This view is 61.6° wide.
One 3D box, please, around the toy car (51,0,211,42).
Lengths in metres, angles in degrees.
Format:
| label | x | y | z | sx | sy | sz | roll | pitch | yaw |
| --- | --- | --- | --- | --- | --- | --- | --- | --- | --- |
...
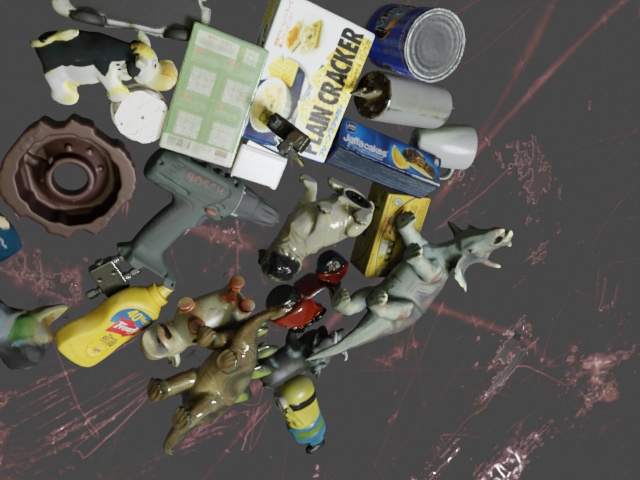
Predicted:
| label | x | y | z | sx | sy | sz | roll | pitch | yaw |
| --- | --- | --- | --- | --- | --- | --- | --- | --- | --- |
| toy car | -0.245 | -0.313 | 0.712 | 0.202 | 0.056 | 0.073 | 1 | 108 | -26 |

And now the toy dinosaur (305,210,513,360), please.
| label | x | y | z | sx | sy | sz | roll | pitch | yaw |
| --- | --- | --- | --- | --- | --- | --- | --- | --- | --- |
| toy dinosaur | 0.158 | 0.093 | 0.980 | 0.405 | 0.131 | 0.192 | -46 | 126 | 10 |

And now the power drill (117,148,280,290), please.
| label | x | y | z | sx | sy | sz | roll | pitch | yaw |
| --- | --- | --- | --- | --- | --- | --- | --- | --- | --- |
| power drill | -0.203 | -0.022 | 0.860 | 0.232 | 0.086 | 0.207 | 37 | 100 | -32 |

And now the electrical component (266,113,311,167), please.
| label | x | y | z | sx | sy | sz | roll | pitch | yaw |
| --- | --- | --- | --- | --- | --- | --- | --- | --- | --- |
| electrical component | -0.045 | -0.144 | 0.782 | 0.078 | 0.102 | 0.045 | 35 | 95 | -6 |

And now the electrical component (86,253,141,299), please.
| label | x | y | z | sx | sy | sz | roll | pitch | yaw |
| --- | --- | --- | --- | --- | --- | --- | --- | --- | --- |
| electrical component | -0.343 | 0.058 | 0.871 | 0.094 | 0.021 | 0.063 | -29 | 123 | -7 |

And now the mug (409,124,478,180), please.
| label | x | y | z | sx | sy | sz | roll | pitch | yaw |
| --- | --- | --- | --- | --- | --- | --- | --- | --- | --- |
| mug | 0.216 | -0.163 | 0.982 | 0.107 | 0.081 | 0.109 | 4 | 130 | -15 |

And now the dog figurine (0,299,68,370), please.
| label | x | y | z | sx | sy | sz | roll | pitch | yaw |
| --- | --- | --- | --- | --- | --- | --- | --- | --- | --- |
| dog figurine | -0.495 | 0.105 | 0.784 | 0.108 | 0.192 | 0.219 | -43 | 156 | 21 |

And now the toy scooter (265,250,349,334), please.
| label | x | y | z | sx | sy | sz | roll | pitch | yaw |
| --- | --- | --- | --- | --- | --- | --- | --- | --- | --- |
| toy scooter | -0.007 | 0.116 | 1.019 | 0.184 | 0.075 | 0.135 | -38 | 124 | -8 |

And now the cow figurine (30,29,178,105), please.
| label | x | y | z | sx | sy | sz | roll | pitch | yaw |
| --- | --- | --- | --- | --- | --- | --- | --- | --- | --- |
| cow figurine | -0.274 | -0.234 | 0.695 | 0.167 | 0.068 | 0.098 | -7 | 149 | -9 |

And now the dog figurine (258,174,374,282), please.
| label | x | y | z | sx | sy | sz | roll | pitch | yaw |
| --- | --- | --- | --- | --- | --- | --- | --- | --- | --- |
| dog figurine | -0.005 | -0.006 | 0.958 | 0.172 | 0.121 | 0.190 | 13 | 124 | -29 |

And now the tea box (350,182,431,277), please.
| label | x | y | z | sx | sy | sz | roll | pitch | yaw |
| --- | --- | --- | --- | --- | --- | --- | --- | --- | --- |
| tea box | 0.130 | -0.017 | 1.015 | 0.098 | 0.068 | 0.169 | 5 | 111 | -28 |

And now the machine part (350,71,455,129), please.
| label | x | y | z | sx | sy | sz | roll | pitch | yaw |
| --- | --- | --- | --- | --- | --- | --- | --- | --- | --- |
| machine part | 0.139 | -0.227 | 0.882 | 0.243 | 0.079 | 0.079 | -6 | 118 | -43 |

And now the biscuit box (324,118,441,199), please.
| label | x | y | z | sx | sy | sz | roll | pitch | yaw |
| --- | --- | --- | --- | --- | --- | --- | --- | --- | --- |
| biscuit box | 0.108 | -0.137 | 0.919 | 0.202 | 0.063 | 0.059 | 18 | 64 | -19 |

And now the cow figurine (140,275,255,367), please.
| label | x | y | z | sx | sy | sz | roll | pitch | yaw |
| --- | --- | --- | --- | --- | --- | --- | --- | --- | --- |
| cow figurine | -0.216 | 0.145 | 0.926 | 0.195 | 0.085 | 0.127 | -24 | 159 | -27 |

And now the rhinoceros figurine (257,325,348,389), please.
| label | x | y | z | sx | sy | sz | roll | pitch | yaw |
| --- | --- | --- | --- | --- | --- | --- | --- | --- | --- |
| rhinoceros figurine | -0.033 | 0.219 | 1.036 | 0.190 | 0.112 | 0.073 | -25 | 120 | -2 |

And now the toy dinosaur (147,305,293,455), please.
| label | x | y | z | sx | sy | sz | roll | pitch | yaw |
| --- | --- | --- | --- | --- | --- | --- | --- | --- | --- |
| toy dinosaur | -0.188 | 0.259 | 0.943 | 0.471 | 0.105 | 0.198 | -46 | 154 | 23 |

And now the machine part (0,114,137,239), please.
| label | x | y | z | sx | sy | sz | roll | pitch | yaw |
| --- | --- | --- | --- | --- | --- | --- | --- | --- | --- |
| machine part | -0.358 | -0.092 | 0.771 | 0.179 | 0.056 | 0.179 | -9 | 118 | -18 |

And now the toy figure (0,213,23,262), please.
| label | x | y | z | sx | sy | sz | roll | pitch | yaw |
| --- | --- | --- | --- | --- | --- | --- | --- | --- | --- |
| toy figure | -0.484 | -0.037 | 0.743 | 0.064 | 0.058 | 0.154 | -36 | 119 | -11 |

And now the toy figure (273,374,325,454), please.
| label | x | y | z | sx | sy | sz | roll | pitch | yaw |
| --- | --- | --- | --- | --- | --- | --- | --- | --- | --- |
| toy figure | -0.036 | 0.358 | 1.122 | 0.089 | 0.082 | 0.180 | -38 | 118 | -25 |
